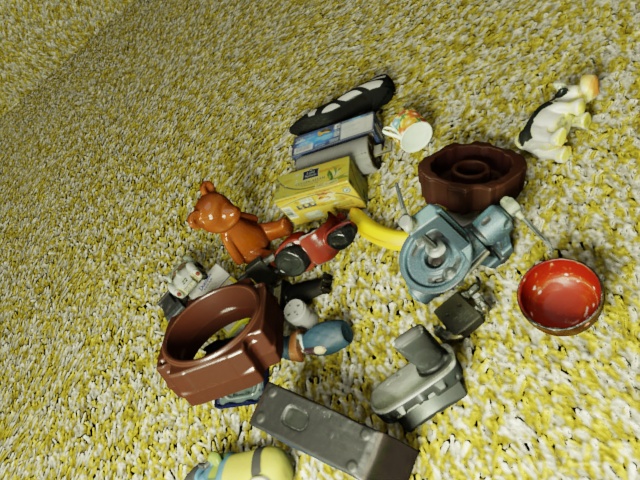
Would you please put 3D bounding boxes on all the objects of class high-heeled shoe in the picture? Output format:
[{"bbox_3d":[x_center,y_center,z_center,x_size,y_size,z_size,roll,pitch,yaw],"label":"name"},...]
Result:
[{"bbox_3d":[0.048,-0.311,1.234,0.249,0.086,0.145,-2,55,26],"label":"high-heeled shoe"}]

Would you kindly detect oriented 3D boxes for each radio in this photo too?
[{"bbox_3d":[0.015,0.286,0.788,0.230,0.131,0.073,10,66,37],"label":"radio"}]

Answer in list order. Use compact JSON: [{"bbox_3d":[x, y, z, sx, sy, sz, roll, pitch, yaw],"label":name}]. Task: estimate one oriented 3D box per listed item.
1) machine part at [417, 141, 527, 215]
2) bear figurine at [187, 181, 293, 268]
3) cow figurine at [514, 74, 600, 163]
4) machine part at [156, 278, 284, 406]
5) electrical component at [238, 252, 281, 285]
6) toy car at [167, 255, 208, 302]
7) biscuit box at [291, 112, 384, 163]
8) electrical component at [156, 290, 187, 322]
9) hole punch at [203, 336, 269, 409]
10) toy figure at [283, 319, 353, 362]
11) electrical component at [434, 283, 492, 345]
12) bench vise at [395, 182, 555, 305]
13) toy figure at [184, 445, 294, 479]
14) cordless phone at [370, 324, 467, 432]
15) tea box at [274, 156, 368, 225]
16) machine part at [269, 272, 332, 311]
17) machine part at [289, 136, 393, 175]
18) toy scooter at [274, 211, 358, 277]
[{"bbox_3d":[0.261,-0.109,0.927,0.179,0.055,0.179,-7,35,5],"label":"machine part"},{"bbox_3d":[-0.162,-0.032,1.086,0.132,0.195,0.120,-4,54,29],"label":"bear figurine"},{"bbox_3d":[0.416,-0.218,0.939,0.098,0.068,0.167,20,70,47],"label":"cow figurine"},{"bbox_3d":[-0.168,0.166,0.919,0.201,0.087,0.202,-21,32,10],"label":"machine part"},{"bbox_3d":[-0.115,0.066,1.071,0.094,0.063,0.021,-36,30,9],"label":"electrical component"},{"bbox_3d":[-0.286,0.076,1.140,0.073,0.056,0.202,-49,16,-7],"label":"toy car"},{"bbox_3d":[0.037,-0.212,1.179,0.203,0.062,0.059,-14,52,25],"label":"biscuit box"},{"bbox_3d":[-0.283,0.160,1.110,0.048,0.074,0.119,-48,42,-5],"label":"electrical component"},{"bbox_3d":[-0.152,0.238,0.975,0.142,0.092,0.116,-17,29,25],"label":"hole punch"},{"bbox_3d":[-0.019,0.180,0.937,0.155,0.064,0.057,-21,87,25],"label":"toy figure"},{"bbox_3d":[0.220,0.117,0.836,0.102,0.045,0.078,-36,48,6],"label":"electrical component"},{"bbox_3d":[0.199,0.000,0.806,0.224,0.240,0.129,-35,52,20],"label":"bench vise"},{"bbox_3d":[-0.128,0.373,0.854,0.180,0.082,0.089,-13,55,28],"label":"toy figure"},{"bbox_3d":[0.120,0.188,0.754,0.146,0.184,0.089,-35,51,7],"label":"cordless phone"},{"bbox_3d":[0.003,-0.097,1.095,0.170,0.098,0.068,-13,54,23],"label":"tea box"},{"bbox_3d":[-0.040,0.100,1.024,0.139,0.039,0.084,-22,41,20],"label":"machine part"},{"bbox_3d":[0.038,-0.160,1.131,0.243,0.079,0.079,-12,53,24],"label":"machine part"},{"bbox_3d":[-0.002,-0.003,1.037,0.184,0.075,0.135,-26,21,25],"label":"toy scooter"}]
